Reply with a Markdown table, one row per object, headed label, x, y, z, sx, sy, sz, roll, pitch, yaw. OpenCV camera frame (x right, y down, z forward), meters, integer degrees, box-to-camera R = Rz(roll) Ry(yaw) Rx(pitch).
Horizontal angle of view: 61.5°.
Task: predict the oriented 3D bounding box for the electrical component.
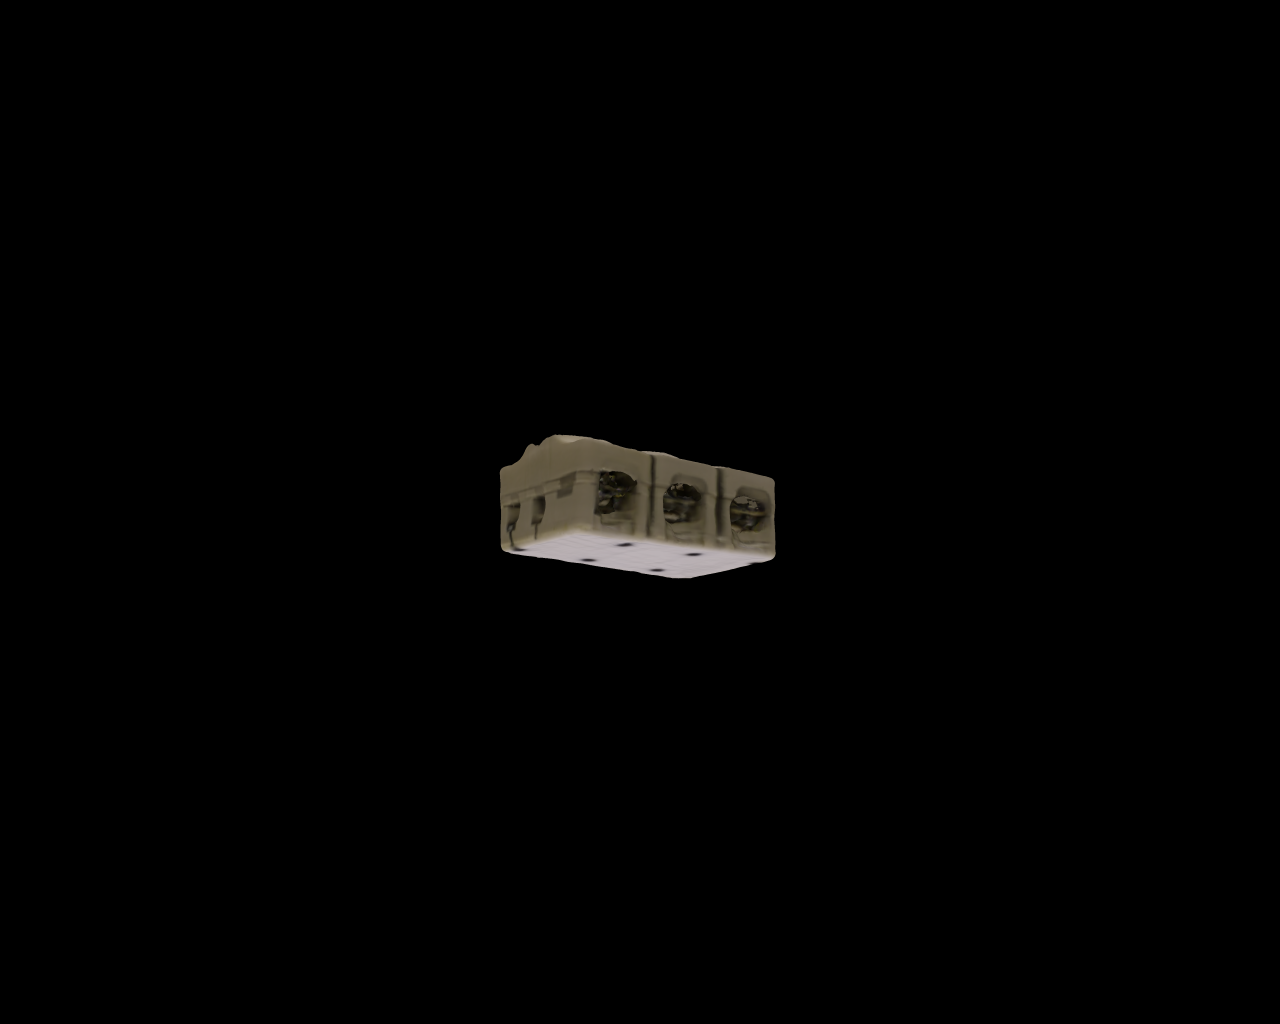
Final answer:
| label | x | y | z | sx | sy | sz | roll | pitch | yaw |
| --- | --- | --- | --- | --- | --- | --- | --- | --- | --- |
| electrical component | 0.001 | -0.003 | 0.650 | 0.150 | 0.062 | 0.089 | 11 | -17 | -37 |
